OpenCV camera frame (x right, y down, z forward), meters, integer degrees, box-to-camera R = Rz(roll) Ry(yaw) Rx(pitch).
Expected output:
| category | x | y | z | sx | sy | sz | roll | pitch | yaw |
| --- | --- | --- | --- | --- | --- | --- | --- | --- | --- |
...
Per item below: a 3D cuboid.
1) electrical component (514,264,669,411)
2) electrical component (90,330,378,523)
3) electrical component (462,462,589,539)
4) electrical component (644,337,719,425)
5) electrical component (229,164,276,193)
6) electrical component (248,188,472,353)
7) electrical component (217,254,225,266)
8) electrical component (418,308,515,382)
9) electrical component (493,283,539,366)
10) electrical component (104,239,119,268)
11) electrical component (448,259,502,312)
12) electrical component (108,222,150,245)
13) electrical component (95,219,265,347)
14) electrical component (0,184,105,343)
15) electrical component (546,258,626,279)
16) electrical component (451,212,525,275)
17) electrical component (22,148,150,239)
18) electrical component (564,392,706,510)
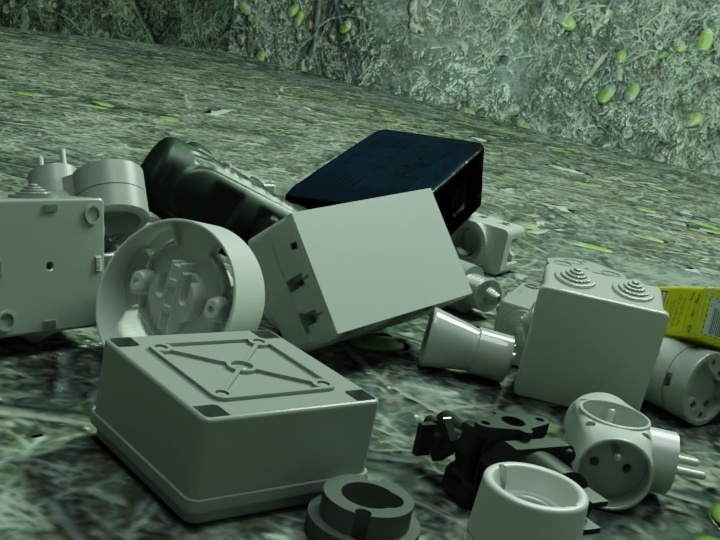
| category | x | y | z | sx | sy | sz | roll | pitch | yaw |
| --- | --- | --- | --- | --- | --- | --- | --- | --- | --- |
| electrical component | 0.162 | 0.049 | 0.759 | 0.100 | 0.099 | 0.048 | 13 | 27 | 6 |
| electrical component | -0.066 | 0.075 | 0.556 | 0.109 | 0.056 | 0.109 | 0 | 18 | -40 |
| electrical component | 0.077 | 0.122 | 0.504 | 0.055 | 0.047 | 0.055 | 11 | 14 | -3 |
| electrical component | 0.235 | 0.080 | 0.787 | 0.055 | 0.055 | 0.047 | 1 | 14 | -37 |
| electrical component | -0.138 | -0.068 | 1.060 | 0.062 | 0.061 | 0.096 | -2 | 19 | -43 |
| electrical component | 0.000 | 0.000 | 0.789 | 0.150 | 0.089 | 0.062 | -14 | -10 | -46 |
| electrical component | -0.134 | 0.006 | 0.800 | 0.055 | 0.045 | 0.045 | -3 | 20 | -43 |
| electrical component | 0.079 | 0.057 | 0.780 | 0.065 | 0.044 | 0.044 | 16 | 14 | 0 |
| electrical component | 0.155 | 0.049 | 0.854 | 0.100 | 0.048 | 0.100 | 17 | 14 | 18 |
| electrical component | -0.194 | 0.004 | 0.753 | 0.055 | 0.047 | 0.055 | 11 | 14 | -3 |
| electrical component | 0.090 | 0.014 | 0.951 | 0.081 | 0.043 | 0.043 | 22 | 17 | 37 |
| electrical component | -0.189 | -0.021 | 0.864 | 0.066 | 0.048 | 0.055 | 10 | 6 | -5 |
| electrical component | -0.112 | 0.017 | 0.676 | 0.099 | 0.099 | 0.064 | 18 | 9 | 24 |
| electrical component | -0.208 | -0.004 | 0.675 | 0.048 | 0.099 | 0.100 | 6 | 8 | 39 |
| electrical component | 0.203 | 0.022 | 0.992 | 0.080 | 0.051 | 0.080 | 11 | 14 | -3 |
| electrical component | 0.119 | -0.032 | 1.141 | 0.089 | 0.050 | 0.056 | 19 | 15 | 26 |
| electrical component | -0.224 | -0.054 | 0.789 | 0.138 | 0.073 | 0.052 | -17 | -22 | 13 |
| electrical component | 0.162 | 0.108 | 0.631 | 0.079 | 0.044 | 0.077 | 12 | 14 | 3 |
